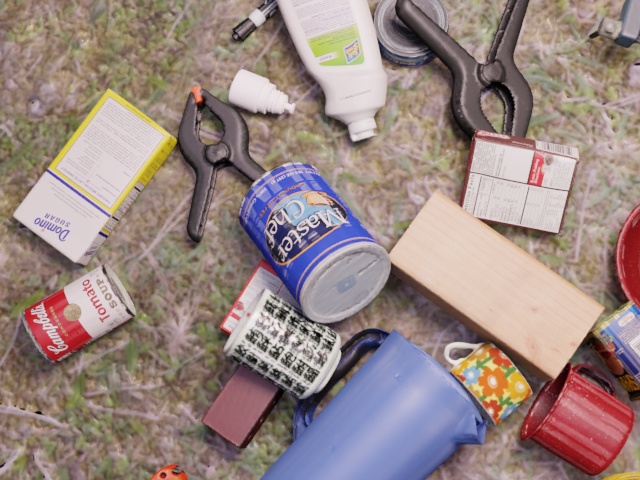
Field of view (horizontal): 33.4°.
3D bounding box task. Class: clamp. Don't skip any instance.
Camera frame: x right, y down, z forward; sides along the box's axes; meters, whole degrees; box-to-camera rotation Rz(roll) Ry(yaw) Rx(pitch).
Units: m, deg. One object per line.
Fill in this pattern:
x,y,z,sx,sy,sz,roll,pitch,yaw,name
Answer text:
0.169,-0.182,1.156,0.164,0.036,0.210,-8,88,-16,clamp
-0.117,-0.083,1.175,0.120,0.039,0.171,-27,77,-6,clamp

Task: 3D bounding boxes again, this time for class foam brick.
-0.080,0.174,1.122,0.051,0.053,0.078,34,85,8,foam brick

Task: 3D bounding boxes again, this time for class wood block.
0.177,0.049,1.106,0.206,0.091,0.090,36,84,9,wood block

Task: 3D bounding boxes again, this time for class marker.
-0.053,-0.268,1.210,0.121,0.020,0.020,-43,81,-4,marker

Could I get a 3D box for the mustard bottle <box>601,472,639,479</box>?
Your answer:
0.315,0.254,1.012,0.096,0.191,0.058,-3,81,3,mustard bottle

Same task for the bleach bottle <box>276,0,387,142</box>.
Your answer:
0.007,-0.229,1.167,0.103,0.068,0.251,-15,92,14,bleach bottle

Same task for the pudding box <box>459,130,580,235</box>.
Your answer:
0.210,-0.061,1.131,0.113,0.039,0.090,12,113,7,pudding box

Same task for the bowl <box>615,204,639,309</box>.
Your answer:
0.385,0.025,1.114,0.162,0.055,0.162,-1,81,4,bowl

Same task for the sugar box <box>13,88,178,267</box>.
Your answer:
-0.246,-0.068,1.177,0.093,0.048,0.176,36,88,9,sugar box

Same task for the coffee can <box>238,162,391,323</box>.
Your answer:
-0.007,0.001,1.094,0.103,0.102,0.140,-36,53,-3,coffee can

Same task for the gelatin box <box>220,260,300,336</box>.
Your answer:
-0.054,0.078,1.148,0.073,0.030,0.089,31,84,7,gelatin box

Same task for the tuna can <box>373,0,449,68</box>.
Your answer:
0.101,-0.238,1.187,0.086,0.034,0.086,-1,81,3,tuna can

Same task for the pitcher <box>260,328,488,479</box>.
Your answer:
0.035,0.211,1.080,0.243,0.149,0.145,-45,96,-1,pitcher

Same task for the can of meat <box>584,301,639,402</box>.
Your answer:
0.317,0.113,1.082,0.057,0.102,0.084,-38,78,-3,can of meat

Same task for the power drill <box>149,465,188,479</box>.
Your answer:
-0.139,0.341,1.097,0.184,0.057,0.188,-44,84,-7,power drill

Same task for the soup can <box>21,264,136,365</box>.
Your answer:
-0.257,0.079,1.142,0.102,0.068,0.068,-31,80,-3,soup can

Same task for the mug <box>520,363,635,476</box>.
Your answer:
0.267,0.177,1.088,0.081,0.093,0.117,32,48,3,mug
